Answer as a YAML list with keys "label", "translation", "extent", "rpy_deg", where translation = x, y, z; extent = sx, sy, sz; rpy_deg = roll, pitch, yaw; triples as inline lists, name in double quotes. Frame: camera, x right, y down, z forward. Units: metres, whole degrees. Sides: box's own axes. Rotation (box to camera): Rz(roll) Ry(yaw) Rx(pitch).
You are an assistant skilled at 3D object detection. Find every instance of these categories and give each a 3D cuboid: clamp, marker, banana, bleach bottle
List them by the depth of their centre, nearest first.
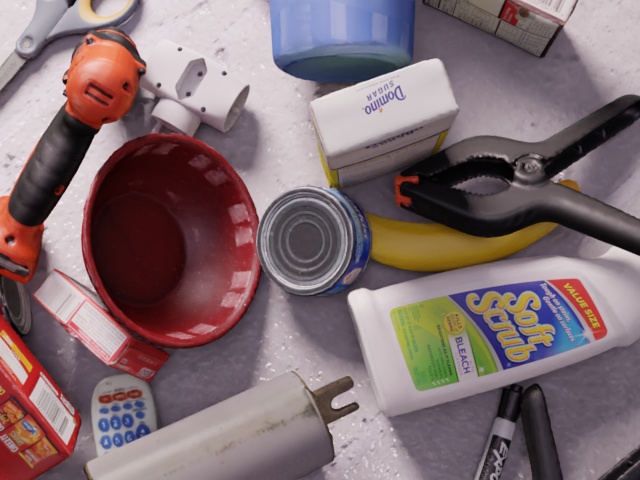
- label: "clamp"
  translation: [0.163, -0.037, 0.797]
  extent: [0.210, 0.036, 0.164]
  rpy_deg: [-9, 48, 0]
- label: "clamp"
  translation: [0.178, 0.195, 0.800]
  extent: [0.120, 0.039, 0.171]
  rpy_deg: [28, 84, 3]
- label: "bleach bottle"
  translation: [0.154, 0.052, 0.808]
  extent: [0.251, 0.068, 0.102]
  rpy_deg: [-17, 90, -2]
- label: "marker"
  translation: [0.132, 0.168, 0.815]
  extent: [0.020, 0.020, 0.121]
  rpy_deg: [19, 84, 4]
- label: "banana"
  translation: [0.106, -0.010, 0.830]
  extent: [0.198, 0.037, 0.069]
  rpy_deg: [-2, 83, 2]

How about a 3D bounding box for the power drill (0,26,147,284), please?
- label: "power drill"
  translation: [-0.195, -0.072, 0.802]
  extent: [0.057, 0.184, 0.188]
  rpy_deg: [29, 103, -15]

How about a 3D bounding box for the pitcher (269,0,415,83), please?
- label: "pitcher"
  translation: [0.007, -0.249, 0.827]
  extent: [0.145, 0.149, 0.243]
  rpy_deg: [1, 86, -14]

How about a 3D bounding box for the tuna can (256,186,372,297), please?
- label: "tuna can"
  translation: [-0.005, 0.001, 0.817]
  extent: [0.086, 0.033, 0.086]
  rpy_deg: [-1, 89, 26]

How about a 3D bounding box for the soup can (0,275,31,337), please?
- label: "soup can"
  translation: [-0.282, 0.054, 0.819]
  extent: [0.102, 0.068, 0.068]
  rpy_deg: [-13, 83, 0]

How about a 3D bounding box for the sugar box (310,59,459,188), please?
- label: "sugar box"
  translation: [0.044, -0.080, 0.770]
  extent: [0.093, 0.176, 0.048]
  rpy_deg: [-19, 83, -1]

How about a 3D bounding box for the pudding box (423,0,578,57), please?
- label: "pudding box"
  translation: [0.138, -0.190, 0.825]
  extent: [0.113, 0.090, 0.039]
  rpy_deg: [28, 86, 4]

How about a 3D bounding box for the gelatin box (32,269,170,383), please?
- label: "gelatin box"
  translation: [-0.164, 0.066, 0.801]
  extent: [0.089, 0.073, 0.030]
  rpy_deg: [38, 85, 21]

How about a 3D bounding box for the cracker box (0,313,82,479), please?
- label: "cracker box"
  translation: [-0.307, 0.134, 0.770]
  extent: [0.214, 0.072, 0.164]
  rpy_deg: [-32, 107, 7]

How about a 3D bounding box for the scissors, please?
- label: "scissors"
  translation: [-0.217, -0.157, 0.870]
  extent: [0.096, 0.016, 0.202]
  rpy_deg: [23, 84, 4]

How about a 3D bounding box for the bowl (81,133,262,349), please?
- label: "bowl"
  translation: [-0.121, 0.003, 0.803]
  extent: [0.161, 0.055, 0.162]
  rpy_deg: [10, 75, -42]
